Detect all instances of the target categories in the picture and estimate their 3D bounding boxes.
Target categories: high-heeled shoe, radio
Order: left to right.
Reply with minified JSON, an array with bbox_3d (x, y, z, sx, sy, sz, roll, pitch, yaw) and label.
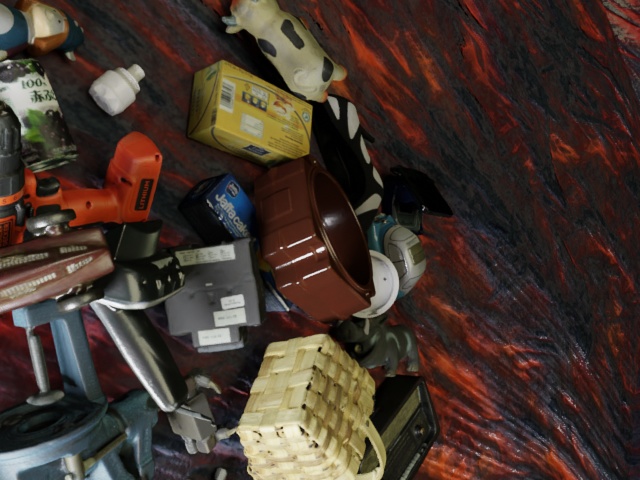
[{"bbox_3d":[0.028,-0.114,0.871,0.145,0.086,0.248,25,65,-36],"label":"high-heeled shoe"},{"bbox_3d":[0.114,0.344,0.906,0.229,0.073,0.131,-36,112,-43],"label":"radio"}]

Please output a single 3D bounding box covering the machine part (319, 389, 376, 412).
[{"bbox_3d":[0.039,0.239,0.866,0.138,0.039,0.084,30,59,-39],"label":"machine part"}]

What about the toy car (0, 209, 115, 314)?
[{"bbox_3d":[-0.274,0.038,0.435,0.202,0.053,0.089,-17,93,-13],"label":"toy car"}]

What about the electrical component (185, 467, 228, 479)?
[{"bbox_3d":[-0.150,0.324,0.665,0.063,0.021,0.094,45,55,-33],"label":"electrical component"}]

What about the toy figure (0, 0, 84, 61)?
[{"bbox_3d":[-0.306,-0.210,0.538,0.154,0.058,0.064,-25,120,-47],"label":"toy figure"}]

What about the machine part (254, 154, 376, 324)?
[{"bbox_3d":[-0.002,-0.002,0.748,0.201,0.087,0.201,47,27,-50],"label":"machine part"}]

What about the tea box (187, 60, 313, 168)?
[{"bbox_3d":[-0.093,-0.167,0.751,0.169,0.068,0.098,18,73,-45],"label":"tea box"}]

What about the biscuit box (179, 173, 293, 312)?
[{"bbox_3d":[-0.100,0.008,0.727,0.202,0.063,0.059,57,48,-26],"label":"biscuit box"}]

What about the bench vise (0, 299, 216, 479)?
[{"bbox_3d":[-0.240,0.152,0.524,0.223,0.129,0.240,-19,103,-49],"label":"bench vise"}]

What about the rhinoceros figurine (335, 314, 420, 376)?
[{"bbox_3d":[0.102,0.175,0.914,0.190,0.073,0.112,16,75,-45],"label":"rhinoceros figurine"}]

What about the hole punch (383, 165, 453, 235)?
[{"bbox_3d":[0.174,-0.072,1.026,0.142,0.092,0.116,4,54,-44],"label":"hole punch"}]

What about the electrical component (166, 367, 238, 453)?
[{"bbox_3d":[-0.145,0.205,0.642,0.045,0.078,0.102,-27,99,-43],"label":"electrical component"}]

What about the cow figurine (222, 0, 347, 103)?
[{"bbox_3d":[-0.058,-0.288,0.773,0.195,0.085,0.127,53,26,1],"label":"cow figurine"}]

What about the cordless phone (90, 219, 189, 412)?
[{"bbox_3d":[-0.174,0.076,0.555,0.184,0.089,0.146,60,4,-2],"label":"cordless phone"}]

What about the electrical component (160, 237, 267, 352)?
[{"bbox_3d":[-0.126,0.067,0.651,0.058,0.115,0.134,-3,87,-86],"label":"electrical component"}]

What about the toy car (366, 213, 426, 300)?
[{"bbox_3d":[0.134,0.031,0.946,0.109,0.103,0.161,-23,104,-47],"label":"toy car"}]
